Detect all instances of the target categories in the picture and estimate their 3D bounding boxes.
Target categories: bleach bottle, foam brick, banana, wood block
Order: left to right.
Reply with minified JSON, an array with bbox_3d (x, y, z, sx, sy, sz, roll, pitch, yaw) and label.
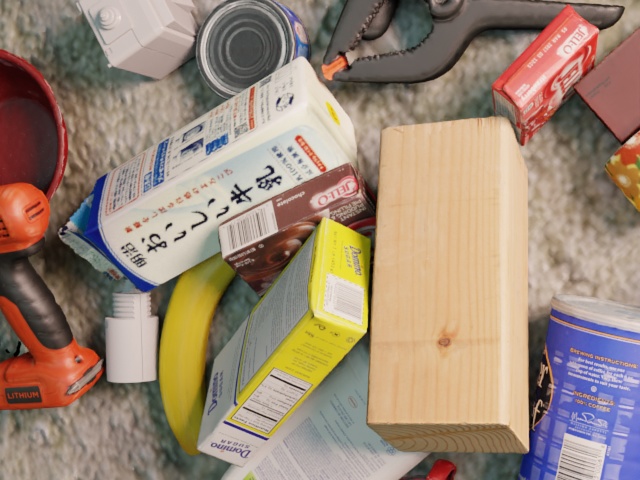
[{"bbox_3d":[-0.093,0.072,0.848,0.070,0.037,0.198,24,99,18],"label":"banana"},{"bbox_3d":[-0.027,0.183,0.814,0.251,0.068,0.102,-40,78,19],"label":"bleach bottle"},{"bbox_3d":[0.089,0.031,0.716,0.091,0.090,0.206,-3,67,19],"label":"wood block"},{"bbox_3d":[0.219,-0.108,0.723,0.078,0.051,0.053,-41,76,16],"label":"foam brick"}]

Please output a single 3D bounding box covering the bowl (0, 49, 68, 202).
[{"bbox_3d":[-0.270,-0.078,0.900,0.162,0.055,0.162,0,91,20],"label":"bowl"}]

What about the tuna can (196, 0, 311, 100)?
[{"bbox_3d":[-0.053,-0.147,0.831,0.086,0.033,0.086,0,91,20],"label":"tuna can"}]

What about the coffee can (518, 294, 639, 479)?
[{"bbox_3d":[0.193,0.115,0.710,0.103,0.102,0.140,12,95,19],"label":"coffee can"}]

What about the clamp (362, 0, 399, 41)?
[{"bbox_3d":[0.051,-0.247,0.785,0.120,0.039,0.171,41,102,-4],"label":"clamp"}]

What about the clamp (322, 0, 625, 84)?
[{"bbox_3d":[0.097,-0.169,0.759,0.210,0.036,0.164,-39,92,15],"label":"clamp"}]

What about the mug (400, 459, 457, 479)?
[{"bbox_3d":[0.071,0.214,0.768,0.093,0.081,0.117,24,99,18],"label":"mug"}]

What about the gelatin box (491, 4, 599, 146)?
[{"bbox_3d":[0.152,-0.108,0.720,0.073,0.089,0.030,-46,75,0],"label":"gelatin box"}]

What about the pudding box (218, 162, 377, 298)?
[{"bbox_3d":[-0.005,0.001,0.780,0.114,0.090,0.039,-23,50,14],"label":"pudding box"}]

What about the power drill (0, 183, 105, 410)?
[{"bbox_3d":[-0.267,0.047,0.860,0.185,0.057,0.187,-7,115,33],"label":"power drill"}]

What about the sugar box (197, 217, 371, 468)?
[{"bbox_3d":[-0.026,0.076,0.755,0.048,0.093,0.176,24,130,-14],"label":"sugar box"}]
